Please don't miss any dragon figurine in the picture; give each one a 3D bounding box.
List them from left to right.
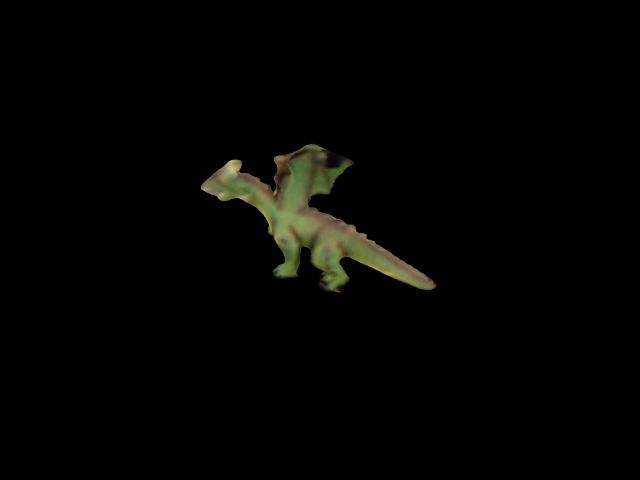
[{"bbox_3d":[0.003,-0.043,0.850,0.411,0.237,0.125,10,44,11],"label":"dragon figurine"}]
